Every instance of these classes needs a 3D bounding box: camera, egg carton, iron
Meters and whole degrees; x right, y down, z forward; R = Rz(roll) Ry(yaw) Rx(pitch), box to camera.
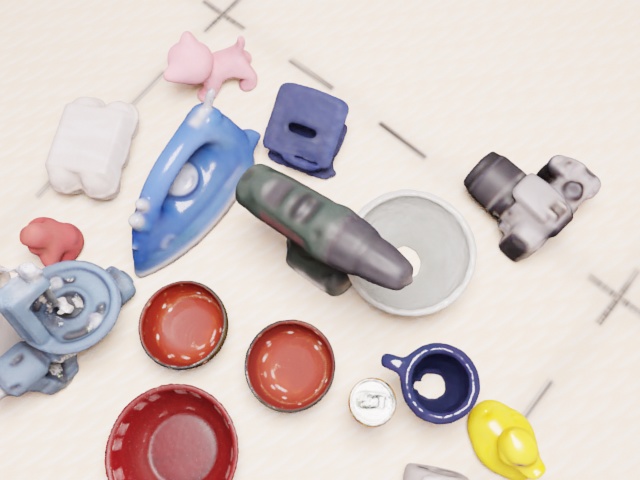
[{"bbox_3d":[0.272,-0.067,0.756,0.143,0.101,0.136,-43,77,-9],"label":"camera"},{"bbox_3d":[-0.320,-0.131,0.813,0.107,0.069,0.150,9,75,5],"label":"egg carton"},{"bbox_3d":[-0.188,-0.074,0.754,0.118,0.141,0.258,28,77,10],"label":"iron"}]

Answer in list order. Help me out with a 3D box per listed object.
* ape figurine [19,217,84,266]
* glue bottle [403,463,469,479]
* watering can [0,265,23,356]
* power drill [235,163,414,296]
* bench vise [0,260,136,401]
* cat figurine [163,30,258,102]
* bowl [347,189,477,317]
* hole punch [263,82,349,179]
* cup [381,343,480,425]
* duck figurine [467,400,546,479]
[{"bbox_3d":[-0.366,0.000,0.766,0.076,0.092,0.078,-10,74,0],"label":"ape figurine"},{"bbox_3d":[0.136,0.277,0.628,0.078,0.173,0.037,11,75,6],"label":"glue bottle"},{"bbox_3d":[-0.435,0.110,0.685,0.101,0.194,0.173,1,74,3],"label":"watering can"},{"bbox_3d":[0.006,0.002,0.691,0.229,0.208,0.076,34,78,11],"label":"power drill"},{"bbox_3d":[-0.318,0.108,0.668,0.121,0.220,0.207,20,76,8],"label":"bench vise"},{"bbox_3d":[-0.160,-0.255,0.816,0.128,0.118,0.067,-21,74,-3],"label":"cat figurine"},{"bbox_3d":[0.115,0.023,0.751,0.167,0.075,0.167,-1,74,2],"label":"bowl"},{"bbox_3d":[-0.018,-0.150,0.795,0.108,0.091,0.101,20,76,8],"label":"hole punch"},{"bbox_3d":[0.127,0.171,0.699,0.117,0.095,0.092,21,76,8],"label":"cup"},{"bbox_3d":[0.225,0.239,0.681,0.077,0.086,0.104,-35,76,-7],"label":"duck figurine"}]
